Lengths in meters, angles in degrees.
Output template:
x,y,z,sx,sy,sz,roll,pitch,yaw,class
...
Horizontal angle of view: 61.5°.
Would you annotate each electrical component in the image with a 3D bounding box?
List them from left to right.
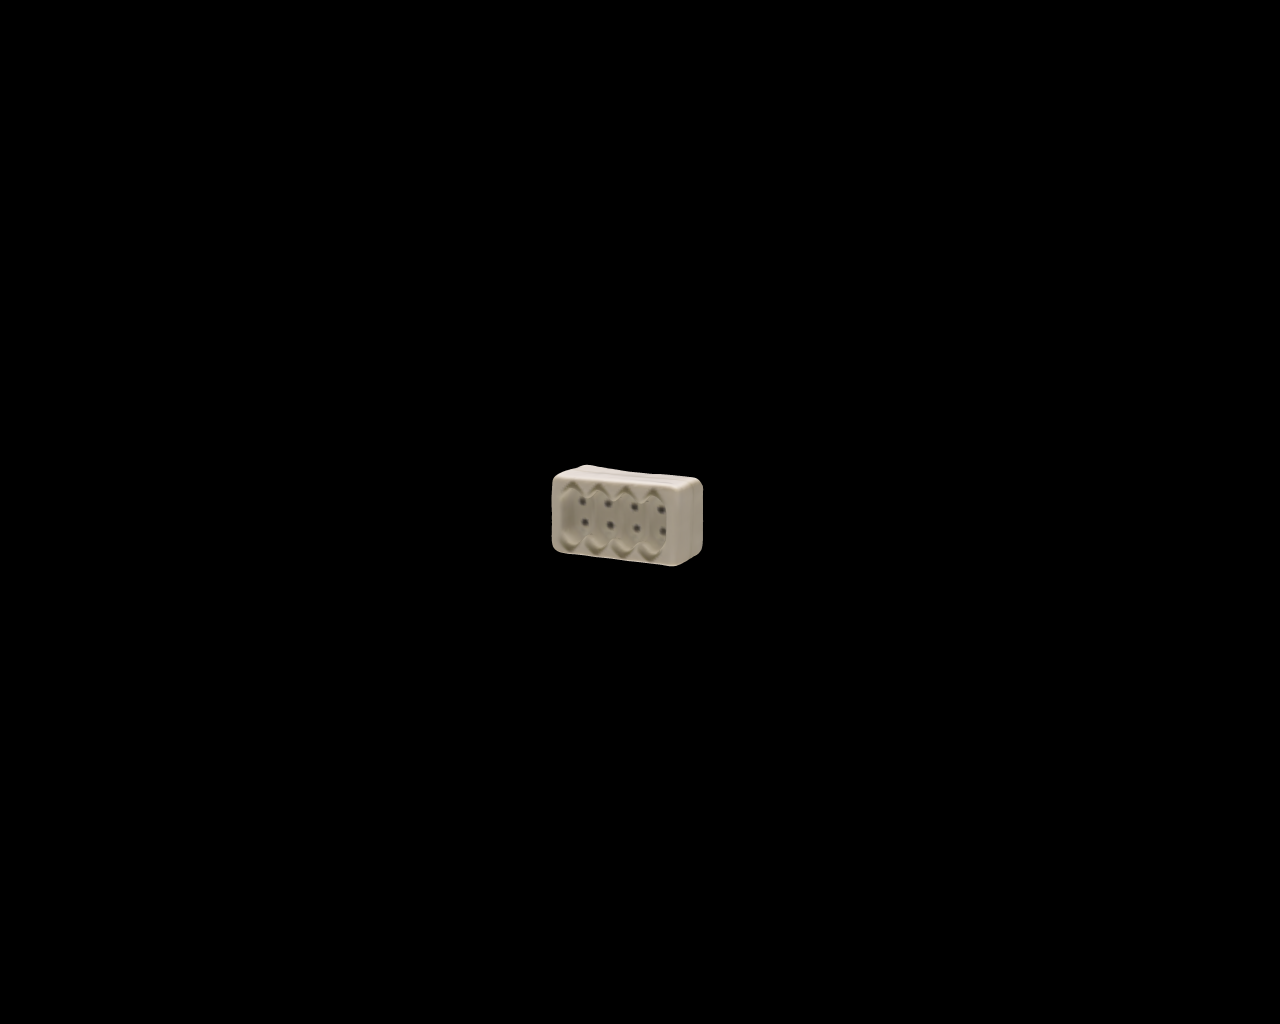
x,y,z,sx,sy,sz,roll,pitch,yaw,class
0.001,-0.003,0.650,0.083,0.047,0.076,7,16,26,electrical component
